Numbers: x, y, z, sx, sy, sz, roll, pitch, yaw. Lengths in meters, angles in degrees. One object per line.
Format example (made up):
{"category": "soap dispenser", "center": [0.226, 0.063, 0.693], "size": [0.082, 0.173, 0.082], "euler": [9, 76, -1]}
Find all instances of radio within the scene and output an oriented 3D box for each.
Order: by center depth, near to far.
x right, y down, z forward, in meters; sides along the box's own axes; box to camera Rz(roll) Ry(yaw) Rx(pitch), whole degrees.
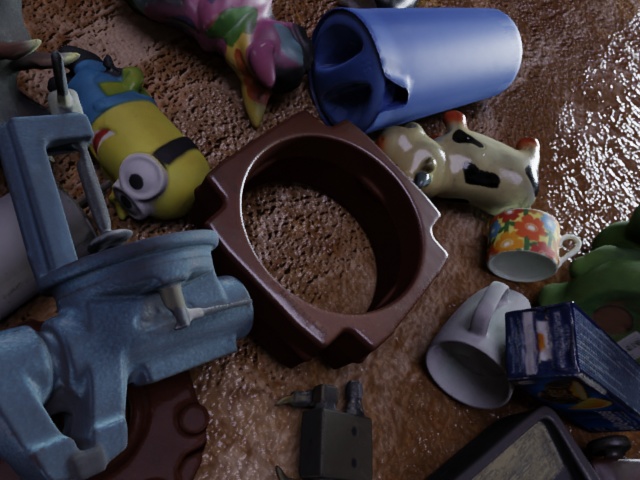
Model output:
{"category": "radio", "center": [0.131, 0.248, 0.425], "size": [0.229, 0.073, 0.131], "euler": [-25, 74, -28]}

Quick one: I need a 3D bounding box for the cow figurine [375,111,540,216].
{"category": "cow figurine", "center": [0.150, -0.075, 0.595], "size": [0.195, 0.085, 0.127], "euler": [17, 54, -12]}

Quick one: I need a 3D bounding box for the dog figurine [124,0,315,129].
{"category": "dog figurine", "center": [-0.111, -0.227, 0.567], "size": [0.191, 0.108, 0.219], "euler": [-12, 71, -25]}

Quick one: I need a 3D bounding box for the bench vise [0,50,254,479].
{"category": "bench vise", "center": [-0.158, 0.016, 0.344], "size": [0.223, 0.129, 0.240], "euler": [-15, 83, -33]}

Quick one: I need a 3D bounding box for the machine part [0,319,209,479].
{"category": "machine part", "center": [-0.170, 0.131, 0.391], "size": [0.179, 0.056, 0.179], "euler": [8, 61, -14]}

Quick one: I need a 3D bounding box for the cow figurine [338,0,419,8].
{"category": "cow figurine", "center": [0.109, -0.342, 0.723], "size": [0.098, 0.068, 0.167], "euler": [48, 62, 3]}

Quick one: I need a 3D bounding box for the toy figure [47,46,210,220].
{"category": "toy figure", "center": [-0.173, -0.098, 0.493], "size": [0.089, 0.082, 0.180], "euler": [-30, 75, -27]}

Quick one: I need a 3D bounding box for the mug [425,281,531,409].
{"category": "mug", "center": [0.157, 0.083, 0.506], "size": [0.081, 0.109, 0.107], "euler": [14, 38, 32]}

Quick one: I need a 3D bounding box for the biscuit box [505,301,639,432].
{"category": "biscuit box", "center": [0.237, 0.122, 0.482], "size": [0.202, 0.059, 0.063], "euler": [33, 53, -37]}

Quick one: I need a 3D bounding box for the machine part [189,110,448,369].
{"category": "machine part", "center": [-0.001, -0.001, 0.489], "size": [0.201, 0.087, 0.201], "euler": [46, 54, 0]}

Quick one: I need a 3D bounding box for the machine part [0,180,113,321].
{"category": "machine part", "center": [-0.258, 0.027, 0.401], "size": [0.079, 0.079, 0.243], "euler": [42, 60, 5]}

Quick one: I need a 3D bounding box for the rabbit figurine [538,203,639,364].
{"category": "rabbit figurine", "center": [0.325, 0.027, 0.577], "size": [0.121, 0.159, 0.170], "euler": [29, 42, 8]}

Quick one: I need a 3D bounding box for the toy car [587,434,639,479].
{"category": "toy car", "center": [0.335, 0.239, 0.513], "size": [0.202, 0.053, 0.089], "euler": [10, 55, -18]}

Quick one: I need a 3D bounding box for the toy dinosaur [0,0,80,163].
{"category": "toy dinosaur", "center": [-0.338, -0.039, 0.373], "size": [0.192, 0.131, 0.405], "euler": [26, 67, 11]}

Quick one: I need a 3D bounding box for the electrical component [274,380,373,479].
{"category": "electrical component", "center": [0.003, 0.166, 0.443], "size": [0.078, 0.045, 0.102], "euler": [21, 57, -42]}
